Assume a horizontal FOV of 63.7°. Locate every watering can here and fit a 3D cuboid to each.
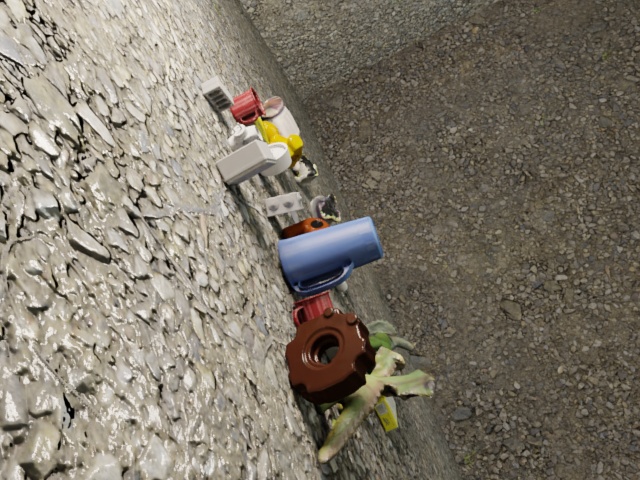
[{"bbox_3d":[-0.139,-0.414,1.960,0.220,0.103,0.355,58,11,-34],"label":"watering can"}]

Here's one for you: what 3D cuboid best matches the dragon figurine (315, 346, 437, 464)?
[{"bbox_3d":[0.120,0.318,1.058,0.413,0.242,0.121,-71,141,-80],"label":"dragon figurine"}]

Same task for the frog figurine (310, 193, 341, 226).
[{"bbox_3d":[0.006,-0.104,2.073,0.137,0.124,0.157,56,-27,-2],"label":"frog figurine"}]
